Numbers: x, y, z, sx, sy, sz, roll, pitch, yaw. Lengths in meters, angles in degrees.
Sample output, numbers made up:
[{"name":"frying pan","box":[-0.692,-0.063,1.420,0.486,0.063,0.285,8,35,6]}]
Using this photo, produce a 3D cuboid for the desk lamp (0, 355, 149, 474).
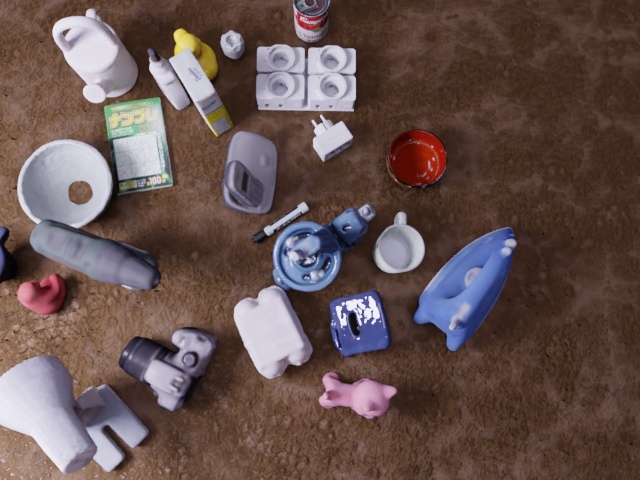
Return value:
[{"name":"desk lamp","box":[-0.400,0.287,0.923,0.203,0.213,0.118,44,83,5]}]

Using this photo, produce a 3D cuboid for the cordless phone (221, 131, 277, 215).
[{"name":"cordless phone","box":[-0.129,-0.129,1.005,0.094,0.185,0.148,3,81,-1]}]

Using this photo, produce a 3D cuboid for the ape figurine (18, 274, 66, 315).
[{"name":"ape figurine","box":[-0.497,0.095,1.010,0.078,0.092,0.076,-9,82,-2]}]

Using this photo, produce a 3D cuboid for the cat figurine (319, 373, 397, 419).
[{"name":"cat figurine","box":[0.064,0.271,0.986,0.128,0.117,0.067,6,81,0]}]

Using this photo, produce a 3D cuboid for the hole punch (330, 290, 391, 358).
[{"name":"hole punch","box":[0.069,0.151,1.017,0.101,0.091,0.109,-14,82,-3]}]

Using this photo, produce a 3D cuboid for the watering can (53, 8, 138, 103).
[{"name":"watering can","box":[-0.400,-0.333,1.024,0.101,0.194,0.173,-29,83,-5]}]

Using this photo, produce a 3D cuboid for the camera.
[{"name":"camera","box":[-0.269,0.209,0.995,0.137,0.101,0.143,27,82,3]}]

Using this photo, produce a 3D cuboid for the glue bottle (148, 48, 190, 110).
[{"name":"glue bottle","box":[-0.280,-0.300,1.032,0.037,0.173,0.078,-36,84,-6]}]

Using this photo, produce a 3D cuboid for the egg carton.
[{"name":"egg carton","box":[-0.086,0.164,1.022,0.107,0.069,0.150,-27,83,-5]}]

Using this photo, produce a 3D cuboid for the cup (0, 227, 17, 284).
[{"name":"cup","box":[-0.576,0.032,1.015,0.091,0.095,0.118,30,82,3]}]

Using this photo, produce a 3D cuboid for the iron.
[{"name":"iron","box":[0.282,0.067,1.009,0.118,0.141,0.258,37,82,4]}]

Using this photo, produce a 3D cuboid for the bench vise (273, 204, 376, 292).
[{"name":"bench vise","box":[-0.001,-0.004,0.973,0.121,0.219,0.207,35,82,4]}]

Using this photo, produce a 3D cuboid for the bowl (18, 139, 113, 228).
[{"name":"bowl","box":[-0.453,-0.093,1.047,0.167,0.074,0.167,0,82,-1]}]

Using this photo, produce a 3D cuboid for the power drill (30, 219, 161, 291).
[{"name":"power drill","box":[-0.351,0.035,0.964,0.229,0.208,0.076,20,82,2]}]

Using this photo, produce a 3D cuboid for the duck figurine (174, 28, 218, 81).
[{"name":"duck figurine","box":[-0.240,-0.353,1.085,0.077,0.086,0.104,-34,84,-6]}]
